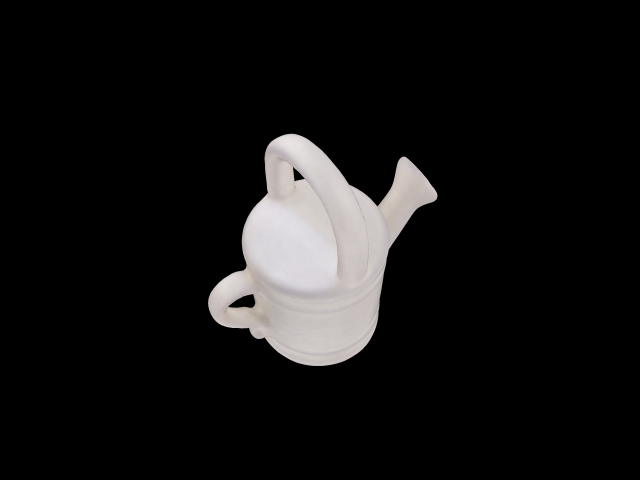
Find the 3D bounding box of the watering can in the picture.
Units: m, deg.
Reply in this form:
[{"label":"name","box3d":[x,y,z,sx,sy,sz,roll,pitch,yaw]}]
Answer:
[{"label":"watering can","box3d":[0.002,0.000,0.401,0.100,0.194,0.173,30,61,19]}]
